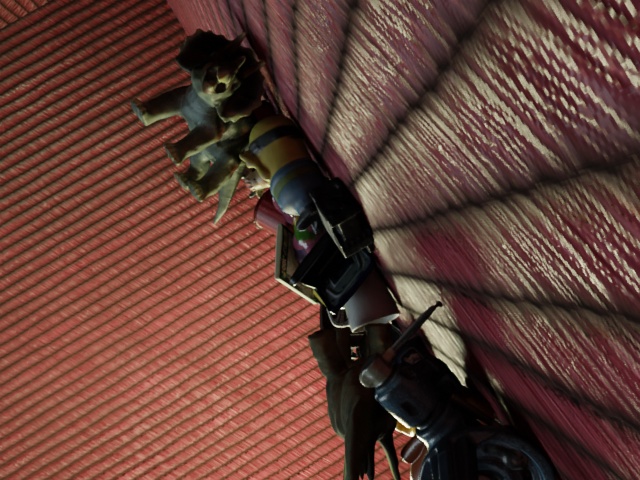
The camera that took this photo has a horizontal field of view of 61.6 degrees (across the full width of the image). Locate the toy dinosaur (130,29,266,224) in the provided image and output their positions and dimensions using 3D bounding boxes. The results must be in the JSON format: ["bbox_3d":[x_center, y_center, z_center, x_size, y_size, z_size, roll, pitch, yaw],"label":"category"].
[{"bbox_3d":[-0.155,-0.169,0.842,0.131,0.192,0.404,51,169,16],"label":"toy dinosaur"}]

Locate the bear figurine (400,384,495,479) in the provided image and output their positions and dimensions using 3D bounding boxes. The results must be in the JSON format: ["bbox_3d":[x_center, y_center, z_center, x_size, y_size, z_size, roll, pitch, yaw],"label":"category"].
[{"bbox_3d":[0.167,0.241,0.686,0.132,0.120,0.195,-38,-49,-53],"label":"bear figurine"}]

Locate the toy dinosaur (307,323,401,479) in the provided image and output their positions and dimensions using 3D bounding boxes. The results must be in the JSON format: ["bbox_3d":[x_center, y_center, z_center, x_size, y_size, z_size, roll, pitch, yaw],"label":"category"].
[{"bbox_3d":[0.055,0.205,0.679,0.471,0.105,0.198,28,-129,-77],"label":"toy dinosaur"}]

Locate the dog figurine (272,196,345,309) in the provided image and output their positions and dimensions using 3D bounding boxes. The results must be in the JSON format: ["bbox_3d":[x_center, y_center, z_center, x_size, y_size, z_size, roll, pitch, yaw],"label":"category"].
[{"bbox_3d":[-0.002,-0.003,0.947,0.219,0.108,0.192,64,177,-39],"label":"dog figurine"}]

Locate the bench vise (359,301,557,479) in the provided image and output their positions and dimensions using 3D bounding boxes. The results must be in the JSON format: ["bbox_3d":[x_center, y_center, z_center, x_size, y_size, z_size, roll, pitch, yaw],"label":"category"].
[{"bbox_3d":[0.124,0.198,0.477,0.223,0.129,0.240,52,-165,-3],"label":"bench vise"}]

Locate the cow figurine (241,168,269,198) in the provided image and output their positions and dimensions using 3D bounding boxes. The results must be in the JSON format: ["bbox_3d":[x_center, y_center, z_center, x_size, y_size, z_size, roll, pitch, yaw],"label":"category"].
[{"bbox_3d":[-0.138,-0.175,1.305,0.085,0.127,0.195,57,-179,-25],"label":"cow figurine"}]

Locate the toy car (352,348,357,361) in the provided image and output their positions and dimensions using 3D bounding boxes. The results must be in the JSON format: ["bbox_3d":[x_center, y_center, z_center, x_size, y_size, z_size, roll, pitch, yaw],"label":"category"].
[{"bbox_3d":[0.058,0.235,1.220,0.201,0.056,0.073,88,-169,-73],"label":"toy car"}]

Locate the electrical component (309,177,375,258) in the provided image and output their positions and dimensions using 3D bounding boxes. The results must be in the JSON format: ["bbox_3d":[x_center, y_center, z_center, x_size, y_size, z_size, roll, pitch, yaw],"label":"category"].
[{"bbox_3d":[0.034,-0.019,0.712,0.075,0.048,0.119,58,176,37],"label":"electrical component"}]

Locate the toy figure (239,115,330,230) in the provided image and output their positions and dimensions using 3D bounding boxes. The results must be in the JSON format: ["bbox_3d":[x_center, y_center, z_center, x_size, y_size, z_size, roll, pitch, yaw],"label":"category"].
[{"bbox_3d":[-0.040,-0.100,0.778,0.180,0.089,0.082,57,-163,26],"label":"toy figure"}]

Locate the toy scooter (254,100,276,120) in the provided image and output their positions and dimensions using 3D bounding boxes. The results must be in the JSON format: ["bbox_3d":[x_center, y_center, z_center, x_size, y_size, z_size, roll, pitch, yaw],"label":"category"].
[{"bbox_3d":[-0.106,-0.201,0.986,0.184,0.075,0.135,62,178,4],"label":"toy scooter"}]

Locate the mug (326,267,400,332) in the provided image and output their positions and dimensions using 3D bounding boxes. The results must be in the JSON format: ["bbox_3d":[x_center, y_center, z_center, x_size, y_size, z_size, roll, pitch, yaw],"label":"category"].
[{"bbox_3d":[0.062,0.090,0.873,0.080,0.110,0.107,57,-165,-70],"label":"mug"}]

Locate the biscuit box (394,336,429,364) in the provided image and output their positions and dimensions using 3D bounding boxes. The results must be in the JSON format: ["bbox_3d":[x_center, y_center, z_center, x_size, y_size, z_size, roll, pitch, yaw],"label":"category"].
[{"bbox_3d":[0.153,0.210,0.932,0.063,0.059,0.202,60,178,14],"label":"biscuit box"}]

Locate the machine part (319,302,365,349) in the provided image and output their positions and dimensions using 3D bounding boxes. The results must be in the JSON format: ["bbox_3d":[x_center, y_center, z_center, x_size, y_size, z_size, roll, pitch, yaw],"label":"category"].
[{"bbox_3d":[0.046,0.135,1.081,0.179,0.056,0.179,-174,90,-74],"label":"machine part"}]

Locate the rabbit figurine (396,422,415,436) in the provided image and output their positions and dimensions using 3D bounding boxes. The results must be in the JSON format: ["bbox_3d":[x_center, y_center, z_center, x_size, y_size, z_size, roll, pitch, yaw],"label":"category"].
[{"bbox_3d":[0.196,0.345,1.013,0.162,0.122,0.173,54,177,-8],"label":"rabbit figurine"}]

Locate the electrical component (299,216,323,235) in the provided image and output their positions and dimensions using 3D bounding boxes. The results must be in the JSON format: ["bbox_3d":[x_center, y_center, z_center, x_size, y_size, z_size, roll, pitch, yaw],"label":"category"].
[{"bbox_3d":[-0.011,-0.066,0.856,0.102,0.078,0.045,54,154,-6],"label":"electrical component"}]

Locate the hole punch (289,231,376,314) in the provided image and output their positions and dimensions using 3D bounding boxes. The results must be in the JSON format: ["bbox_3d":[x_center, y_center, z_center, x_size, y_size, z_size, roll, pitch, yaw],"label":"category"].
[{"bbox_3d":[0.020,0.039,0.831,0.092,0.142,0.116,34,-168,-4],"label":"hole punch"}]
